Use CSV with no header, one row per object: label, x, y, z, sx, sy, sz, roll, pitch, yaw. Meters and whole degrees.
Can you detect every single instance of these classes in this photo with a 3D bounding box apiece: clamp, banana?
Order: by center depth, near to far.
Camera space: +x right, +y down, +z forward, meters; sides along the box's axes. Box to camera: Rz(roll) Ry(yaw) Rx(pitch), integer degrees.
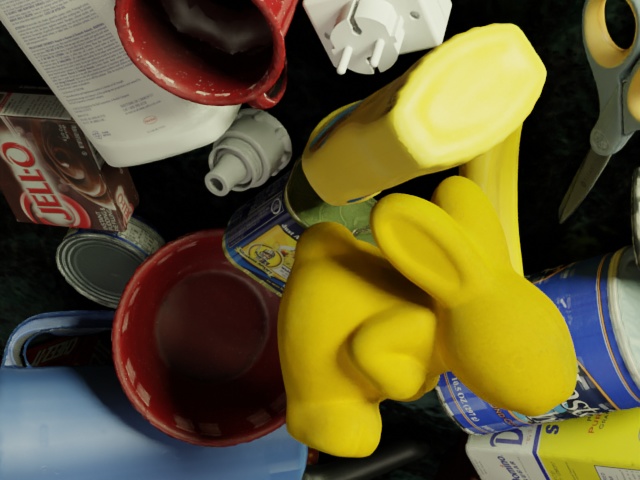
banana,0.106,-0.019,0.645,0.037,0.069,0.198,-6,117,-4
clamp,-0.006,0.222,0.951,0.209,0.036,0.165,2,136,-16

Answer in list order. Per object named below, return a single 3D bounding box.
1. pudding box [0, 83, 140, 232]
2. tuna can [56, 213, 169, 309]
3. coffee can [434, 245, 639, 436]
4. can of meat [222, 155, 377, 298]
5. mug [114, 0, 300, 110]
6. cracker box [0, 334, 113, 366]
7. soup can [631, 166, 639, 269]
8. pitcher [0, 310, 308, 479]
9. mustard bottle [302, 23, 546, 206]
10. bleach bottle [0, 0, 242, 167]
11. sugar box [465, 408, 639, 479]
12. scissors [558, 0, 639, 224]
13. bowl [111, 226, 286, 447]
pudding box,-0.186,-0.057,0.749,0.090,0.039,0.113,5,138,16
tuna can,-0.157,0.014,0.822,0.086,0.033,0.086,10,139,9
coffee can,0.157,0.070,0.716,0.141,0.102,0.102,-18,128,36
can of meat,-0.005,0.001,0.734,0.102,0.057,0.084,36,138,-20
mug,-0.048,-0.126,0.587,0.093,0.081,0.117,-11,132,30
cracker box,-0.205,0.185,1.004,0.164,0.072,0.213,-21,125,34
soup can,0.237,-0.013,0.619,0.102,0.068,0.068,-3,136,23
pitcher,-0.139,0.147,0.854,0.242,0.145,0.149,-4,128,-15
mustard bottle,0.040,-0.060,0.609,0.058,0.096,0.192,54,158,-8
bleach bottle,-0.148,-0.157,0.606,0.103,0.068,0.250,-12,129,28
sugar box,0.196,0.131,0.747,0.177,0.093,0.048,-2,128,42
scissors,0.157,-0.078,0.607,0.096,0.016,0.202,60,160,7
bowl,-0.076,0.069,0.796,0.162,0.162,0.055,31,175,-15
